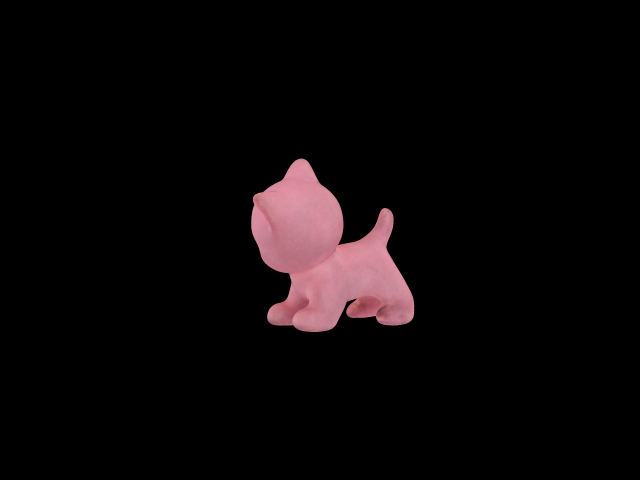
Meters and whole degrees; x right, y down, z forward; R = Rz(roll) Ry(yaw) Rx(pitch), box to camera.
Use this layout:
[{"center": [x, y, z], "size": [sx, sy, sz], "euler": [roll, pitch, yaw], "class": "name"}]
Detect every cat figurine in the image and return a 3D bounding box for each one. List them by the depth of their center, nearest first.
[{"center": [0.004, 0.001, 0.400], "size": [0.128, 0.118, 0.067], "euler": [0, 0, -32], "class": "cat figurine"}]
